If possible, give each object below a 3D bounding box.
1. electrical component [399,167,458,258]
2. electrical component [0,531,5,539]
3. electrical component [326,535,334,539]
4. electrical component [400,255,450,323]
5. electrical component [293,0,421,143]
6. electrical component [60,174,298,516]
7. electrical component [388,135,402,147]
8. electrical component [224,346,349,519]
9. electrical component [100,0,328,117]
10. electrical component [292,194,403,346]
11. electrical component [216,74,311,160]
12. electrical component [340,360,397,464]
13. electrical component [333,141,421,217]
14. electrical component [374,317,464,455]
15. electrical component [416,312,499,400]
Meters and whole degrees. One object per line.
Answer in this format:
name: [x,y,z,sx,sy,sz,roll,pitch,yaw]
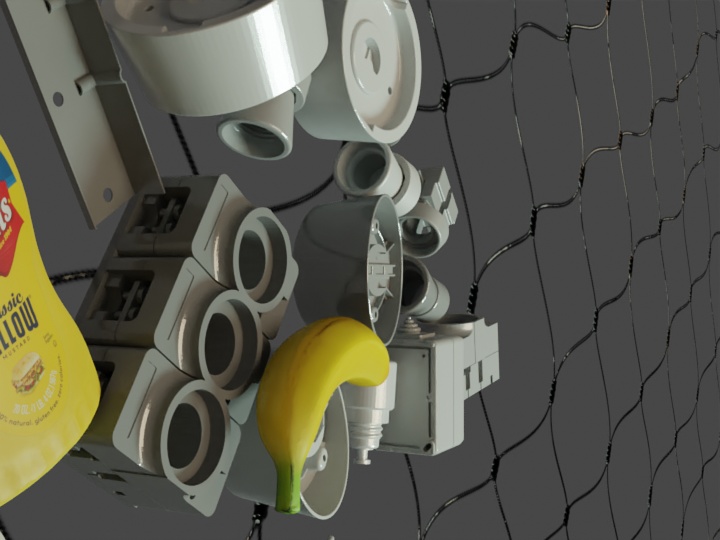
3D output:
electrical component: [0.046,-0.042,0.812,0.055,0.048,0.066,-69,147,-46]
electrical component: [-0.170,0.123,0.416,0.055,0.045,0.045,-33,119,-57]
electrical component: [-0.028,0.207,0.680,0.079,0.043,0.077,-65,143,-37]
electrical component: [0.042,0.018,0.810,0.065,0.044,0.044,31,64,-63]
electrical component: [-0.011,-0.134,0.687,0.108,0.060,0.108,-3,93,-62]
electrical component: [-0.090,0.036,0.543,0.089,0.062,0.150,54,45,-48]
electrical component: [0.020,-0.122,0.765,0.040,0.040,0.078,64,39,-40]
electrical component: [-0.041,0.093,0.632,0.099,0.064,0.099,-2,92,-61]
electrical component: [-0.068,-0.119,0.539,0.108,0.108,0.060,-61,147,-41]
electrical component: [0.000,0.000,0.706,0.099,0.064,0.099,-2,92,-62]
electrical component: [-0.055,-0.098,0.623,0.045,0.045,0.055,47,51,-52]
electrical component: [0.004,0.093,0.739,0.040,0.040,0.078,12,80,-61]
electrical component: [0.013,-0.064,0.749,0.055,0.045,0.045,30,64,-59]
electrical component: [0.040,0.081,0.784,0.061,0.062,0.096,-3,93,-61]
electrical component: [0.073,0.066,0.856,0.089,0.050,0.055,-15,104,-61]
